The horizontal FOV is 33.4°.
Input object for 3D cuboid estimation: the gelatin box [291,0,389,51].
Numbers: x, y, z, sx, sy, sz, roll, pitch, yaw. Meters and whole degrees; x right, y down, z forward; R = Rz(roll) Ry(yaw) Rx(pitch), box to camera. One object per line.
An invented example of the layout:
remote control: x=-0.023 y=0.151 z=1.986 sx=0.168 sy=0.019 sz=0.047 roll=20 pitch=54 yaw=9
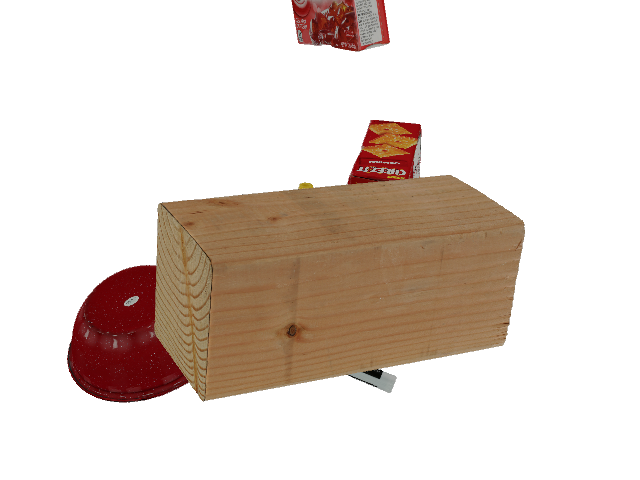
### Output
gelatin box: x=0.009 y=-0.173 z=0.746 sx=0.030 sy=0.073 sz=0.089 roll=-19 pitch=22 yaw=-25

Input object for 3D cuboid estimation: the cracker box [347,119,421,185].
cracker box: x=0.070 y=-0.031 z=1.225 sx=0.072 sy=0.164 sz=0.213 roll=6 pitch=23 yaw=8

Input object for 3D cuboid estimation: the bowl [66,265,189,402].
bowl: x=-0.170 y=0.074 z=1.006 sx=0.162 sy=0.055 sz=0.162 roll=-9 pitch=41 yaw=8

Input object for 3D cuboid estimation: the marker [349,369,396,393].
marker: x=0.020 y=0.127 z=1.104 sx=0.121 sy=0.020 sz=0.020 roll=22 pitch=2 yaw=6

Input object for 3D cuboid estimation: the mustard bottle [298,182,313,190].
mustard bottle: x=-0.024 y=0.014 z=1.441 sx=0.096 sy=0.192 sz=0.058 roll=-5 pitch=26 yaw=-18

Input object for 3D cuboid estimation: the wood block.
wood block: x=0.011 y=0.023 z=0.656 sx=0.205 sy=0.091 sz=0.090 roll=-7 pitch=26 yaw=-26
